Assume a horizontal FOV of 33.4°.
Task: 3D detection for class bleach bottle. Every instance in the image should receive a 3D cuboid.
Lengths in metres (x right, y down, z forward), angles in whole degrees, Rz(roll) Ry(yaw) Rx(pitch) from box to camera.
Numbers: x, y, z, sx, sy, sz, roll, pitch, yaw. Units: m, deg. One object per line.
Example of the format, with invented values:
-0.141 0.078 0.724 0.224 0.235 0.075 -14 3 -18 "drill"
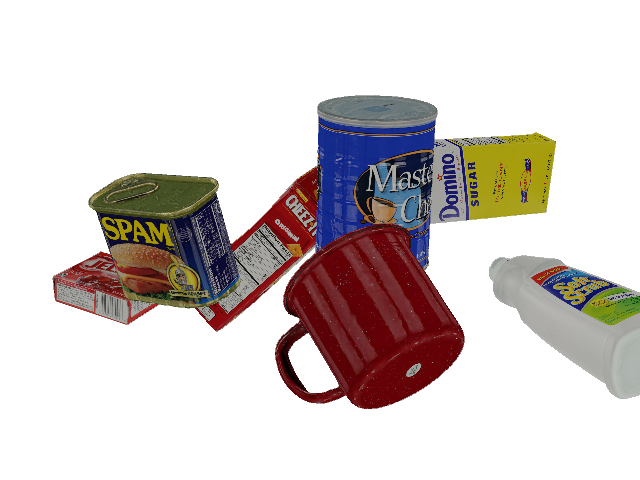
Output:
0.239 0.067 1.032 0.102 0.068 0.251 -15 22 -22 "bleach bottle"

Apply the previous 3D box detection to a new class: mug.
0.026 0.056 0.662 0.117 0.081 0.093 -33 -28 3 "mug"

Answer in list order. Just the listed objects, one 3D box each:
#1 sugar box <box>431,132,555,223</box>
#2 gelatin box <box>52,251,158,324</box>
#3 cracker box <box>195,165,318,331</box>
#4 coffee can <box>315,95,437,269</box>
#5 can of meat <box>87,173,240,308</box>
0.189 -0.073 1.252 0.175 0.093 0.048 -8 22 -27 "sugar box"
-0.197 0.043 1.017 0.089 0.030 0.073 15 25 24 "gelatin box"
-0.046 -0.004 1.255 0.214 0.072 0.164 -42 0 29 "cracker box"
0.047 -0.048 0.932 0.103 0.140 0.103 1 19 0 "coffee can"
-0.115 0.001 0.800 0.102 0.084 0.057 6 32 34 "can of meat"
